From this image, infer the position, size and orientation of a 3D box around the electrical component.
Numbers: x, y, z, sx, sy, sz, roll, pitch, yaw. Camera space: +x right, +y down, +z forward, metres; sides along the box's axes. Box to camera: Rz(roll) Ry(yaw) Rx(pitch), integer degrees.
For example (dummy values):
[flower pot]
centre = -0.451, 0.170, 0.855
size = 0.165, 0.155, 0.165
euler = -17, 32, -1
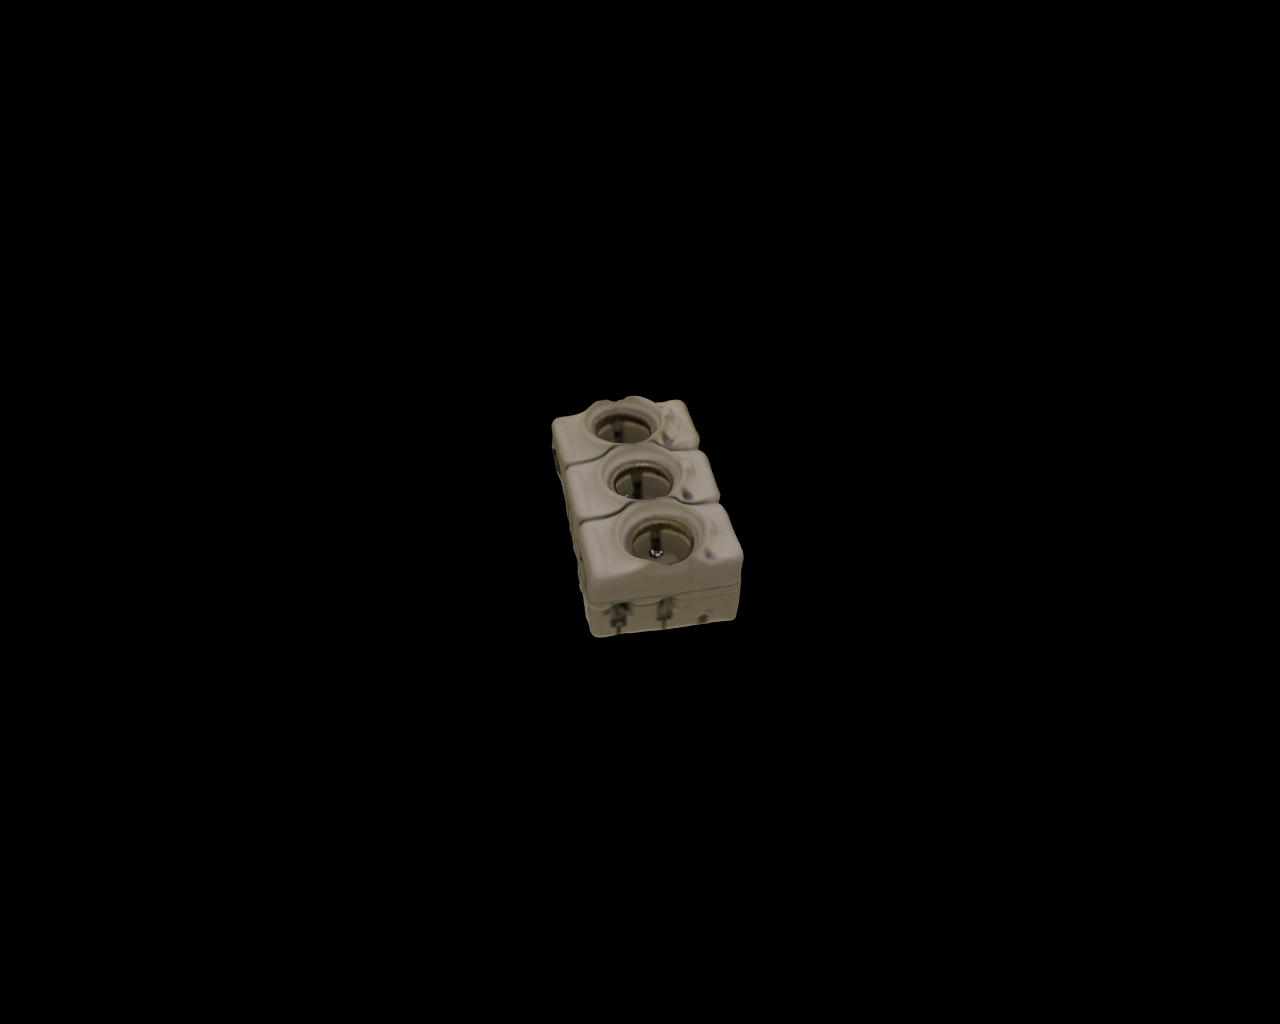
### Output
[electrical component]
centre = 0.001, -0.003, 0.650
size = 0.089, 0.061, 0.150
euler = -8, 44, -8
